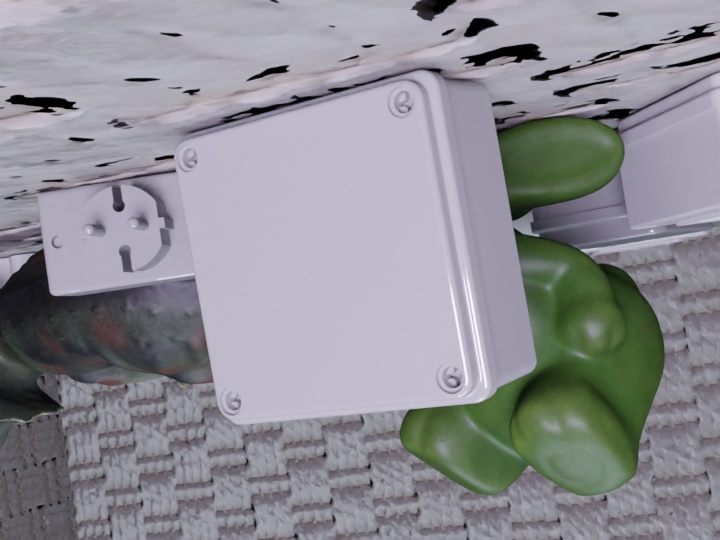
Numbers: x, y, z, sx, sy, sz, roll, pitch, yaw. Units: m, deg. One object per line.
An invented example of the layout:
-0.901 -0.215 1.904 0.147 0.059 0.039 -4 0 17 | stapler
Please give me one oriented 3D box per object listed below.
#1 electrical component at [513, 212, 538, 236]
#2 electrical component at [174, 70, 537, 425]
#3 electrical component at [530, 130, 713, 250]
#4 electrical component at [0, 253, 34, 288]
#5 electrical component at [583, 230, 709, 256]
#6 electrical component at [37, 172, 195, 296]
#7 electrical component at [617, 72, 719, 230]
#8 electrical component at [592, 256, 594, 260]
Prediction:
0.137 -0.045 0.737 0.043 0.043 0.081 -7 177 -42 | electrical component
-0.003 -0.005 0.386 0.109 0.108 0.056 -10 180 31 | electrical component
0.151 -0.045 0.617 0.078 0.057 0.113 -10 177 33 | electrical component
-0.242 0.020 0.781 0.058 0.057 0.078 -7 178 -27 | electrical component
0.223 -0.045 0.889 0.109 0.056 0.109 -9 178 9 | electrical component
-0.101 -0.017 0.476 0.083 0.047 0.076 -8 178 2 | electrical component
0.189 -0.056 0.492 0.109 0.056 0.109 -8 177 -11 | electrical component
0.183 -0.029 1.015 0.058 0.078 0.057 -9 -163 -20 | electrical component
